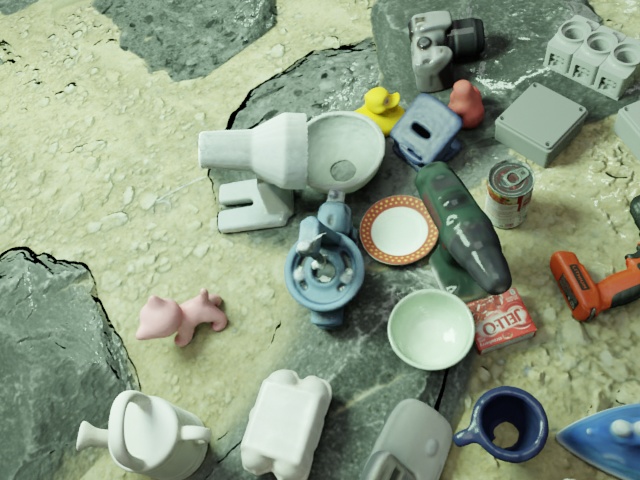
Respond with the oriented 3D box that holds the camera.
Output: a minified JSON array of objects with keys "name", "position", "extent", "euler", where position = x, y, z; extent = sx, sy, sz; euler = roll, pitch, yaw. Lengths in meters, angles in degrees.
[{"name":"camera","position":[0.236,-0.367,1.066],"extent":[0.136,0.101,0.143],"euler":[-6,61,9]}]

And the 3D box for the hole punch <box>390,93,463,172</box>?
[{"name":"hole punch","position":[0.182,-0.179,0.982],"extent":[0.101,0.091,0.108],"euler":[-40,61,-10]}]

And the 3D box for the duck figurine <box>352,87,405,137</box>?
[{"name":"duck figurine","position":[0.101,-0.237,1.034],"extent":[0.104,0.086,0.077],"euler":[-10,61,7]}]

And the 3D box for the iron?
[{"name":"iron","position":[0.426,0.237,0.677],"extent":[0.257,0.142,0.118],"euler":[1,62,12]}]

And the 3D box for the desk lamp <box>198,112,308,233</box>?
[{"name":"desk lamp","position":[-0.099,-0.109,0.933],"extent":[0.203,0.214,0.118],"euler":[-8,61,8]}]

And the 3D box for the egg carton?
[{"name":"egg carton","position":[-0.047,0.260,0.806],"extent":[0.107,0.069,0.150],"euler":[10,65,17]}]

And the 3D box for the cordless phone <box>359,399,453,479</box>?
[{"name":"cordless phone","position":[0.102,0.264,0.706],"extent":[0.094,0.185,0.148],"euler":[19,67,21]}]

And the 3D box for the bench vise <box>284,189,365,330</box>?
[{"name":"bench vise","position":[-0.004,0.006,0.847],"extent":[0.121,0.220,0.207],"euler":[-14,60,5]}]

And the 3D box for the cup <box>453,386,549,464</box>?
[{"name":"cup","position":[0.228,0.249,0.739],"extent":[0.117,0.095,0.091],"euler":[-19,60,1]}]

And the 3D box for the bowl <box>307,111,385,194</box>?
[{"name":"bowl","position":[0.035,-0.140,1.002],"extent":[0.167,0.075,0.167],"euler":[-5,61,9]}]

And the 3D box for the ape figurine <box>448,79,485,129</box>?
[{"name":"ape figurine","position":[0.252,-0.244,1.002],"extent":[0.078,0.092,0.076],"euler":[-29,60,-4]}]

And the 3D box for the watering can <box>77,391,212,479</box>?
[{"name":"watering can","position":[-0.239,0.266,0.772],"extent":[0.173,0.194,0.100],"euler":[-25,60,-2]}]

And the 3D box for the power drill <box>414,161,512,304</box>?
[{"name":"power drill","position":[0.201,0.010,0.808],"extent":[0.075,0.209,0.229],"euler":[-21,60,0]}]

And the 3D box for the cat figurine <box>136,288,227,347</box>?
[{"name":"cat figurine","position":[-0.222,0.115,0.894],"extent":[0.128,0.118,0.067],"euler":[-27,60,-3]}]
